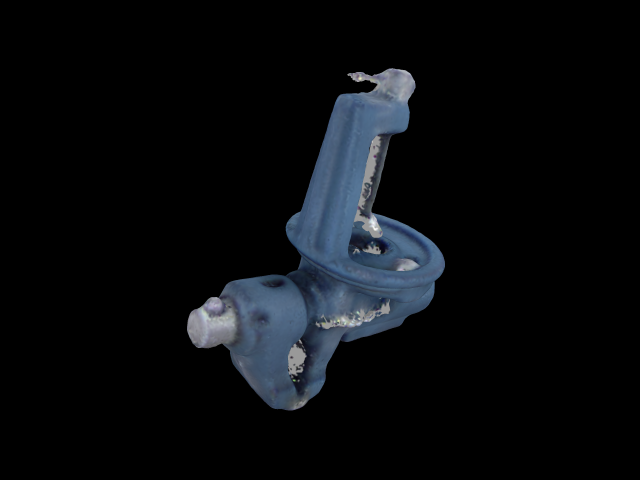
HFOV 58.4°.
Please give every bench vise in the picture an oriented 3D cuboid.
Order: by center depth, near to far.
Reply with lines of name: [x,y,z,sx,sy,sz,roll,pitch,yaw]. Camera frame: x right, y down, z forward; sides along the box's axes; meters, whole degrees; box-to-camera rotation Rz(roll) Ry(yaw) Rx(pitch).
bench vise: [0.014,0.005,0.394,0.121,0.220,0.208,20,39,28]
